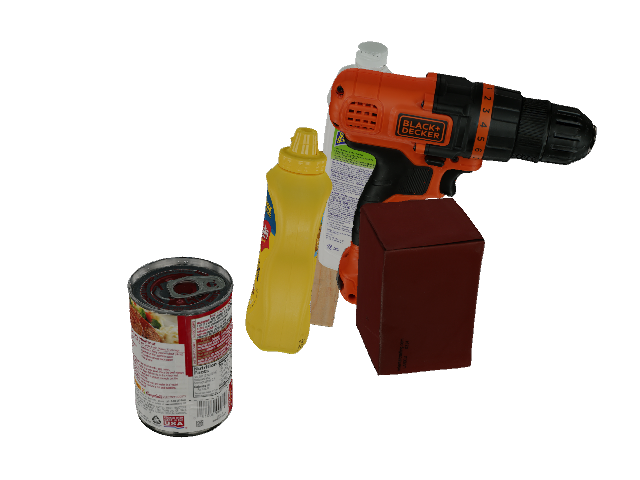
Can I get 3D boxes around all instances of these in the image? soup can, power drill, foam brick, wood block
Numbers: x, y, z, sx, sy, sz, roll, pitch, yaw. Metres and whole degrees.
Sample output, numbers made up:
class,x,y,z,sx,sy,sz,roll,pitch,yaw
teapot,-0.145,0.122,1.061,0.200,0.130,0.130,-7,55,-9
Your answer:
class,x,y,z,sx,sy,sz,roll,pitch,yaw
soup can,-0.092,0.071,0.713,0.068,0.102,0.068,2,29,-1
power drill,0.090,-0.031,0.777,0.184,0.188,0.057,11,34,5
foam brick,0.049,0.023,0.554,0.053,0.078,0.051,-4,31,-11
wood block,-0.013,-0.005,1.376,0.090,0.206,0.090,8,24,2

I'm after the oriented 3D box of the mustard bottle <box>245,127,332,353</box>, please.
class,x,y,z,sx,sy,sz,roll,pitch,yaw
mustard bottle,-0.025,-0.005,0.930,0.058,0.192,0.096,8,21,-5

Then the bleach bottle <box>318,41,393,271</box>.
class,x,y,z,sx,sy,sz,roll,pitch,yaw
bleach bottle,0.052,-0.082,1.111,0.103,0.251,0.068,12,33,13
